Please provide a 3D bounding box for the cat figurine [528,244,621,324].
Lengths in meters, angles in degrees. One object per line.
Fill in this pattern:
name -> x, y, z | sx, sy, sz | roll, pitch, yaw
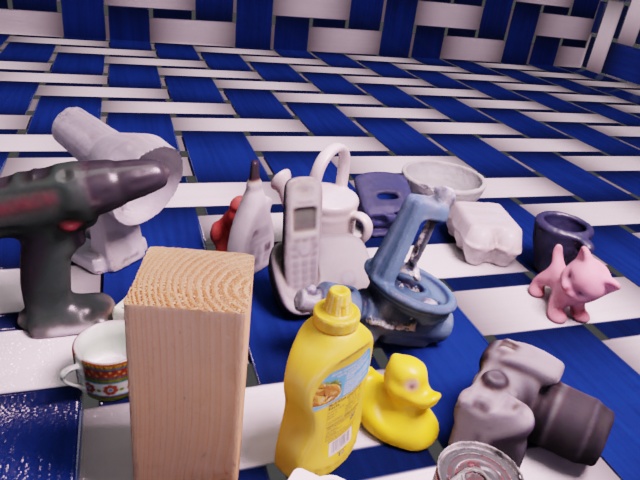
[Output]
cat figurine -> 0.366, 0.055, 0.825 | 0.067, 0.118, 0.127 | 1, 28, -10

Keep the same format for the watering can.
watering can -> 0.000, -0.053, 0.859 | 0.172, 0.194, 0.101 | 12, 28, 9

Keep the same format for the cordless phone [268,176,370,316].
cordless phone -> 0.007, 0.003, 0.765 | 0.148, 0.185, 0.093 | -10, 32, -29

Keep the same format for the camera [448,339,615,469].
camera -> 0.220, 0.174, 0.584 | 0.136, 0.101, 0.143 | 22, 31, 26

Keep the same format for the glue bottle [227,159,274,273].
glue bottle -> -0.096, -0.033, 0.820 | 0.037, 0.173, 0.078 | 23, 32, 28

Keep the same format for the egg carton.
egg carton -> 0.281, -0.014, 0.987 | 0.107, 0.069, 0.150 | 2, 28, -9

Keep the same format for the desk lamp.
desk lamp -> -0.293, -0.064, 0.789 | 0.202, 0.213, 0.118 | 21, 31, 25

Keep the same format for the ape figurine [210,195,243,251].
ape figurine -> -0.127, -0.025, 0.885 | 0.077, 0.092, 0.076 | 14, 28, 12

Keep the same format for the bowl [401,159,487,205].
bowl -> 0.237, -0.096, 1.125 | 0.167, 0.075, 0.167 | 6, 28, -3

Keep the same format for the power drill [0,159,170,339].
power drill -> -0.290, 0.006, 0.662 | 0.230, 0.208, 0.075 | -4, 30, -20

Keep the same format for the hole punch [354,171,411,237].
hole punch -> 0.117, -0.065, 1.019 | 0.109, 0.091, 0.101 | -3, 29, -19

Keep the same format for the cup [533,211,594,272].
cup -> 0.391, 0.018, 0.926 | 0.092, 0.095, 0.117 | -2, 29, -16

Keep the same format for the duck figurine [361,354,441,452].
duck figurine -> 0.082, 0.157, 0.599 | 0.078, 0.086, 0.104 | -20, 38, -41

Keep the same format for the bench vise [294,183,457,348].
bench vise -> 0.082, 0.046, 0.664 | 0.208, 0.220, 0.121 | -15, 35, -36
